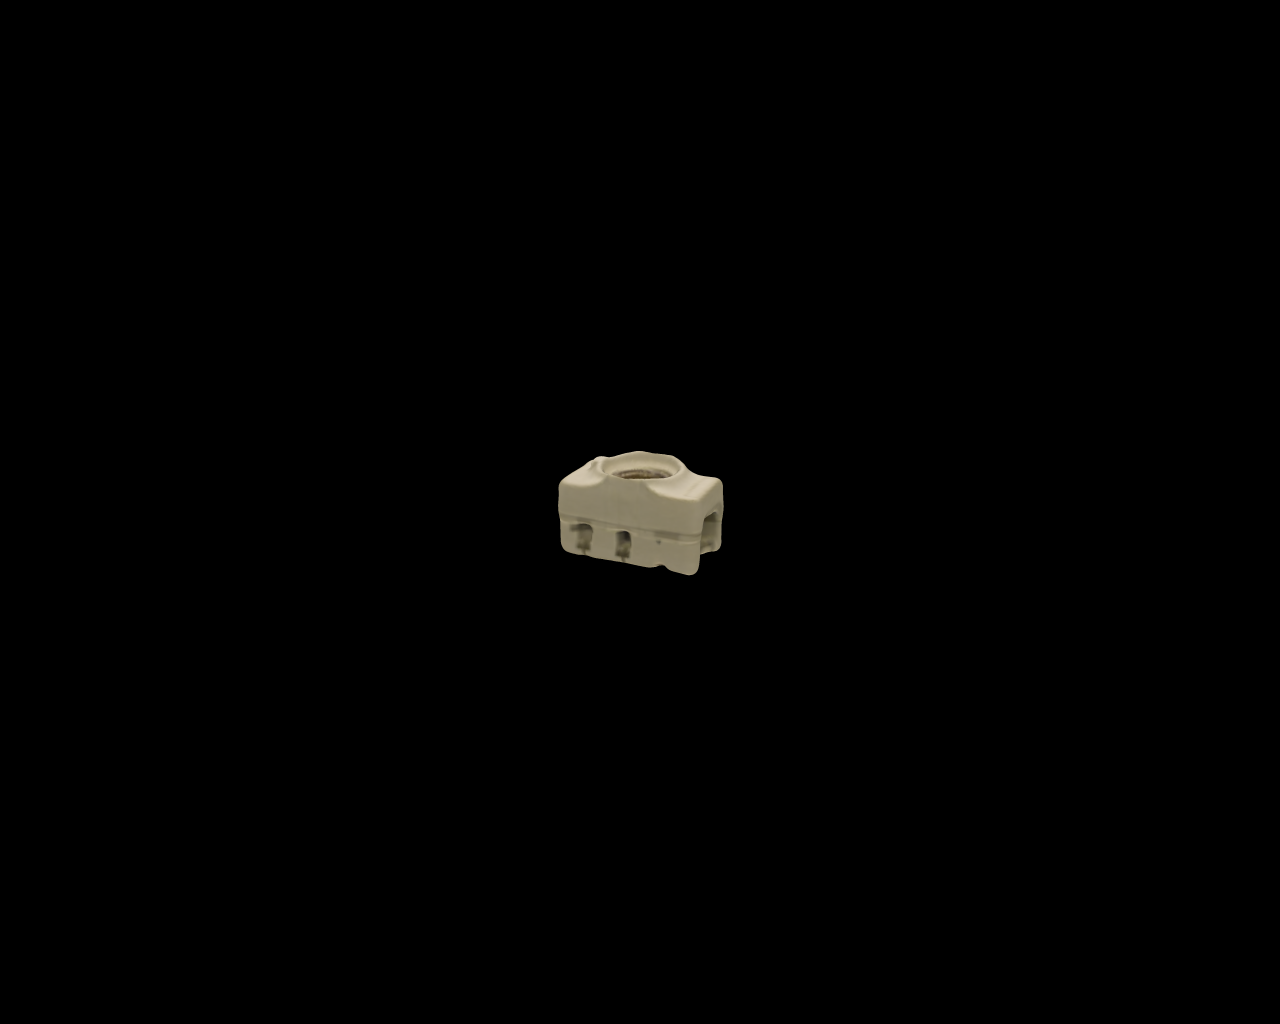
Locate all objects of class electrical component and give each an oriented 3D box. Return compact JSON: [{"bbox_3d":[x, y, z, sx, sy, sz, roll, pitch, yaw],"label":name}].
[{"bbox_3d":[0.001,-0.003,0.650,0.089,0.055,0.050,10,24,22],"label":"electrical component"}]
